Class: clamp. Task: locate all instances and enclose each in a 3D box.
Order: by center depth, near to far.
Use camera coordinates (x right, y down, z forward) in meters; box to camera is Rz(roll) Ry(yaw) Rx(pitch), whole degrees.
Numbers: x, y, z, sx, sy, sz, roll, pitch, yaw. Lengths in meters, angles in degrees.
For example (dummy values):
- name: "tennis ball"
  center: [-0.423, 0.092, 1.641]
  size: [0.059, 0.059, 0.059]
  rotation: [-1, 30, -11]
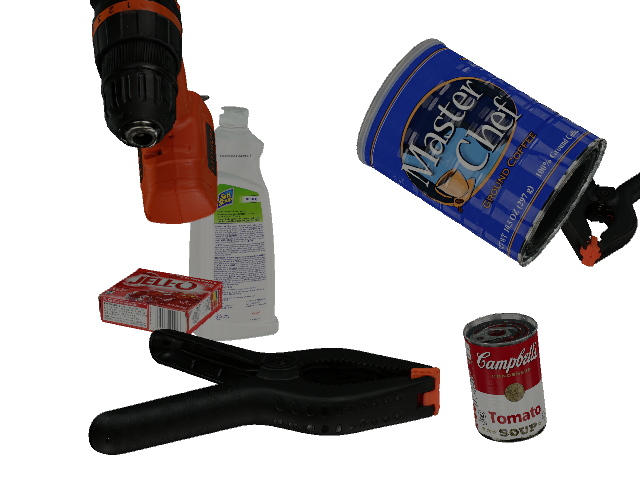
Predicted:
- name: "clamp"
  center: [-0.031, 0.090, 0.683]
  size: [0.210, 0.036, 0.164]
  rotation: [-1, 16, -2]
- name: "clamp"
  center: [0.285, -0.045, 1.119]
  size: [0.120, 0.039, 0.171]
  rotation: [17, 45, 21]

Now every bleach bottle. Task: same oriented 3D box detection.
- name: "bleach bottle"
  center: [-0.092, -0.020, 1.166]
  size: [0.102, 0.251, 0.068]
  rotation: [-4, 16, -29]

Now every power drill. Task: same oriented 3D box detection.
- name: "power drill"
  center: [-0.104, -0.093, 0.687]
  size: [0.057, 0.184, 0.188]
  rotation: [-5, -34, -2]

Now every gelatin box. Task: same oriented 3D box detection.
- name: "gelatin box"
  center: [-0.143, 0.054, 0.962]
  size: [0.089, 0.030, 0.073]
  rotation: [9, 21, 19]

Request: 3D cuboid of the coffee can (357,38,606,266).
- name: "coffee can"
  center: [0.111, -0.062, 0.745]
  size: [0.140, 0.103, 0.102]
  rotation: [35, 12, 18]

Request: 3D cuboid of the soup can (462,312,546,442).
- name: "soup can"
  center: [0.172, 0.127, 0.993]
  size: [0.068, 0.102, 0.068]
  rotation: [-9, 18, 3]
